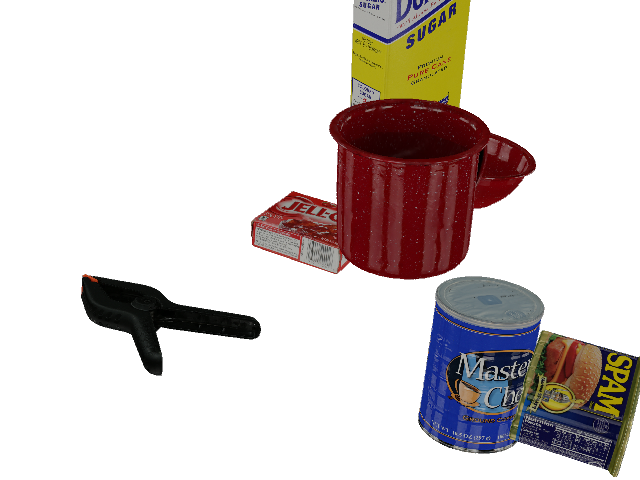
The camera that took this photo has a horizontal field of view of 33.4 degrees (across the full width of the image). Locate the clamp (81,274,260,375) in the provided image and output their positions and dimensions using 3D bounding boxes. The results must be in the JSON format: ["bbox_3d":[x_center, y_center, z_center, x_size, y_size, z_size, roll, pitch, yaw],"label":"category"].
[{"bbox_3d":[-0.192,0.085,1.159,0.210,0.036,0.164,18,20,26],"label":"clamp"}]

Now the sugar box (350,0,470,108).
[{"bbox_3d":[0.070,-0.150,0.819,0.093,0.176,0.048,-29,49,-32],"label":"sugar box"}]

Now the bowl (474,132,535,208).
[{"bbox_3d":[0.158,-0.080,1.207,0.162,0.055,0.162,8,26,-4],"label":"bowl"}]

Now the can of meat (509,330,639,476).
[{"bbox_3d":[0.199,0.122,0.824,0.084,0.057,0.102,15,40,16],"label":"can of meat"}]

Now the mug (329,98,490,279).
[{"bbox_3d":[0.059,-0.034,0.645,0.093,0.081,0.117,26,38,37],"label":"mug"}]

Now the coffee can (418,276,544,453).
[{"bbox_3d":[0.154,0.119,1.034,0.103,0.140,0.103,5,22,-2],"label":"coffee can"}]

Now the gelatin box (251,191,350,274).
[{"bbox_3d":[-0.006,-0.009,0.943,0.089,0.030,0.073,18,31,23],"label":"gelatin box"}]
